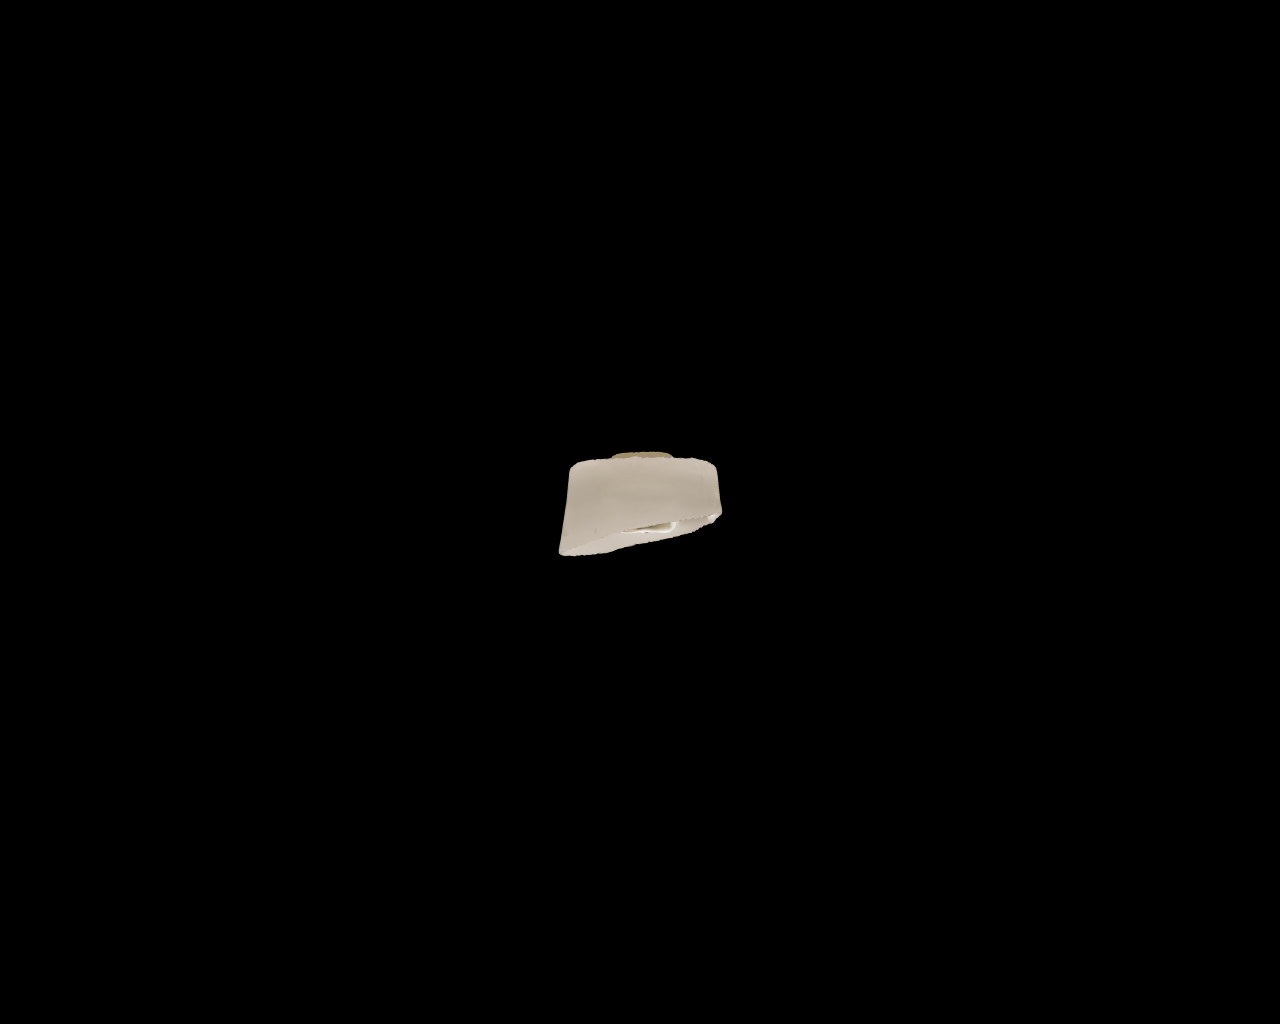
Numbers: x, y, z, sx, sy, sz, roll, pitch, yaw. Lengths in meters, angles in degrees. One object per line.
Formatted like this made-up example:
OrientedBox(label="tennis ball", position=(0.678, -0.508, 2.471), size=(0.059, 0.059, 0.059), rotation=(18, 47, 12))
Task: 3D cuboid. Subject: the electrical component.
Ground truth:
OrientedBox(label="electrical component", position=(0.001, -0.003, 0.650), size=(0.099, 0.064, 0.099), rotation=(0, -7, 0))
